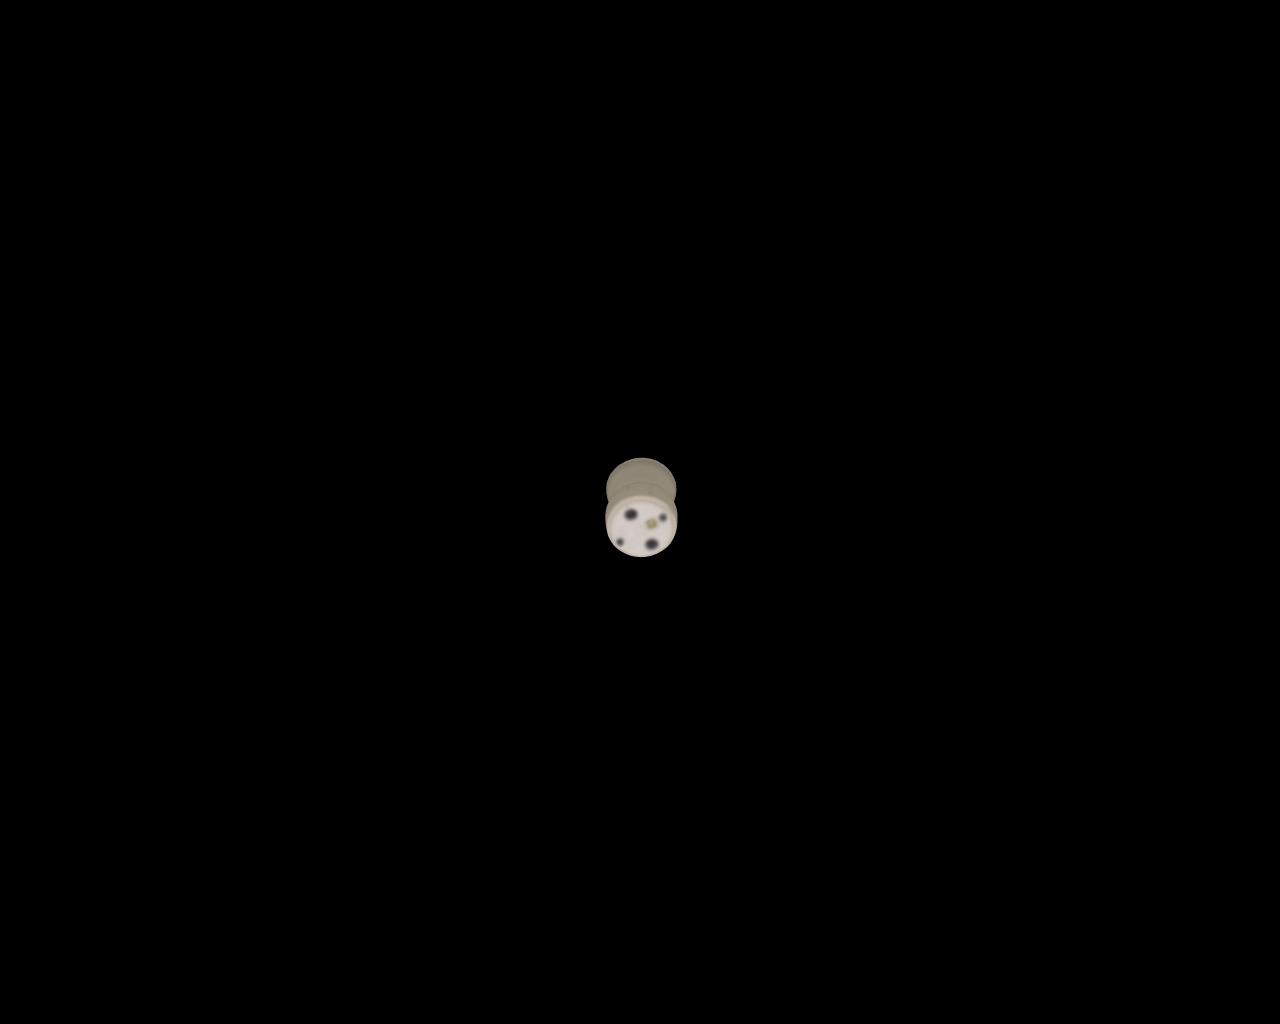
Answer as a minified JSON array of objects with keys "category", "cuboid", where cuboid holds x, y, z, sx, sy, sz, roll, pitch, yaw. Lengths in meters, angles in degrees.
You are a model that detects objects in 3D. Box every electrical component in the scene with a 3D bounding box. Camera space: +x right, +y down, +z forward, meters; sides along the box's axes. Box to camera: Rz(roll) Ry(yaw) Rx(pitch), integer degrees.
[{"category":"electrical component","cuboid":[0.001,-0.003,0.650,0.045,0.044,0.055,0,27,0]}]
